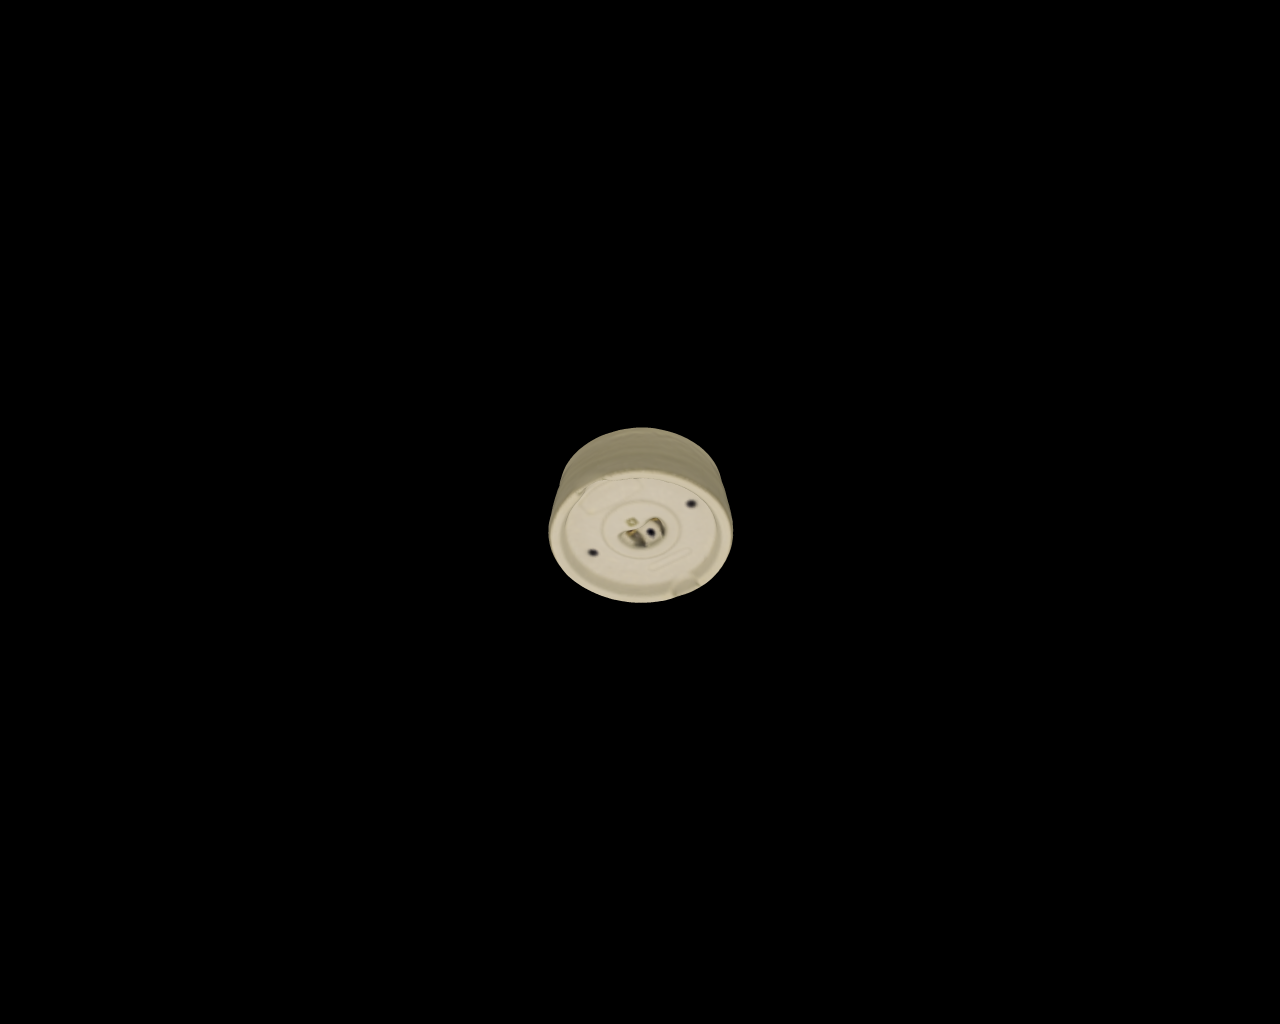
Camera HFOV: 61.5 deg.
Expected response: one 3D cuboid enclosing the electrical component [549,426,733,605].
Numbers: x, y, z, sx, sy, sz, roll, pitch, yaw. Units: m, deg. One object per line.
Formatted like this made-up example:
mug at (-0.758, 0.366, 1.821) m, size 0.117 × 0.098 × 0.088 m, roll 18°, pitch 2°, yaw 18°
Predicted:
electrical component at (0.001, -0.003, 0.650) m, size 0.108 × 0.108 × 0.060 m, roll 0°, pitch 41°, yaw 0°
